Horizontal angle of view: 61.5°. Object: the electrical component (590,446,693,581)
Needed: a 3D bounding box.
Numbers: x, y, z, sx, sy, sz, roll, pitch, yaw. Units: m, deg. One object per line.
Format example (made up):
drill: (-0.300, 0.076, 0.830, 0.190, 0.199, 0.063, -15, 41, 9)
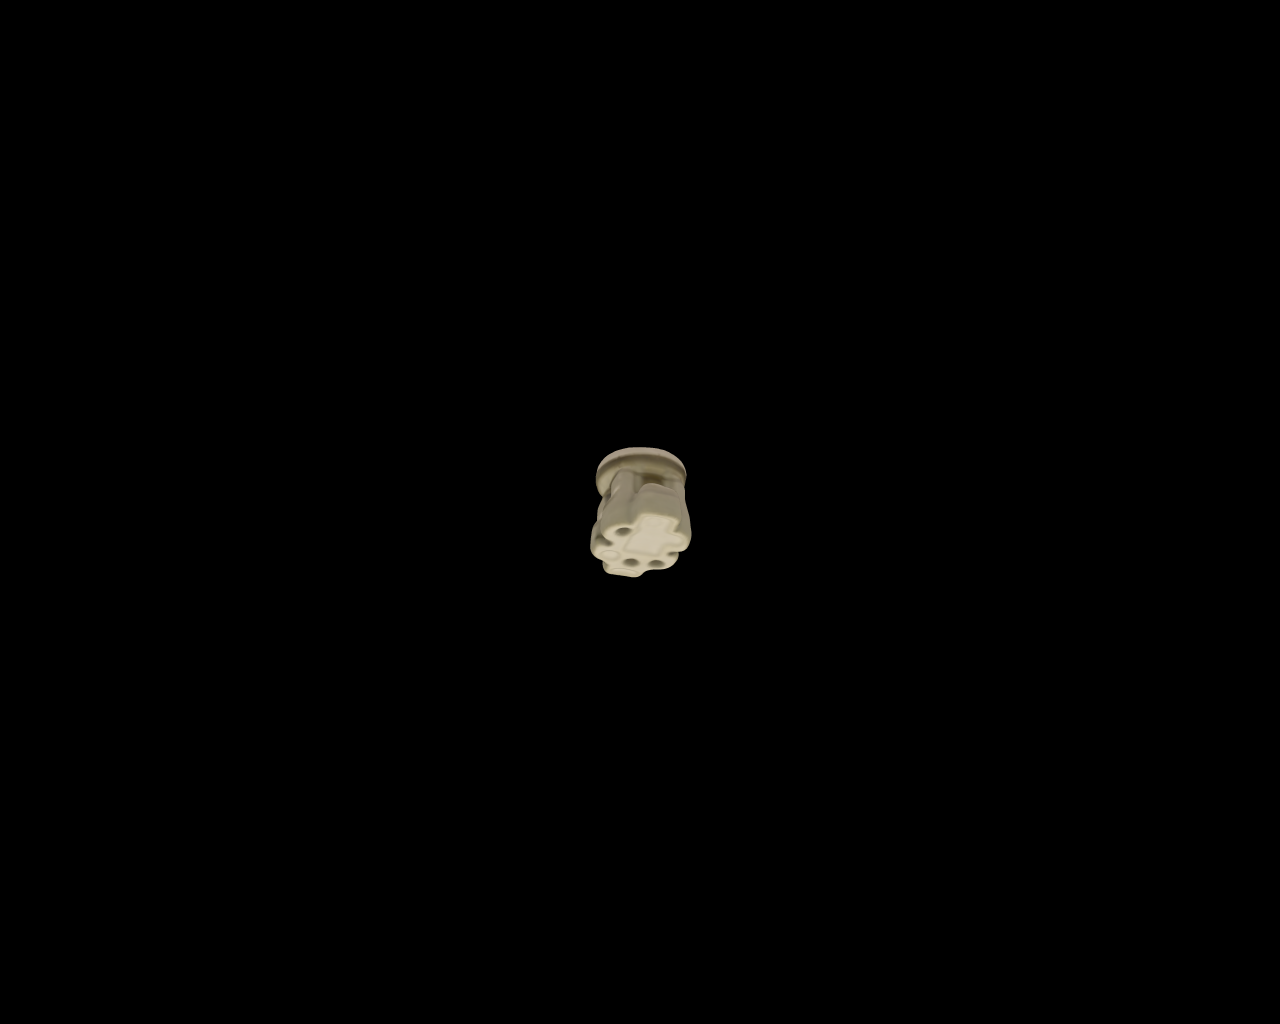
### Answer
electrical component: (0.001, -0.003, 0.650, 0.058, 0.057, 0.078, 10, -34, -15)
